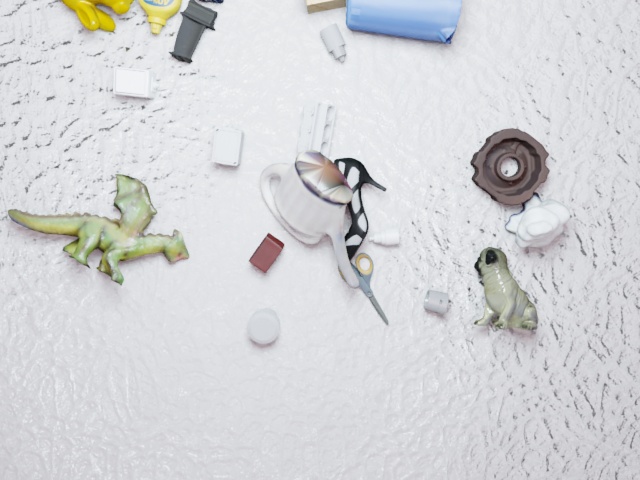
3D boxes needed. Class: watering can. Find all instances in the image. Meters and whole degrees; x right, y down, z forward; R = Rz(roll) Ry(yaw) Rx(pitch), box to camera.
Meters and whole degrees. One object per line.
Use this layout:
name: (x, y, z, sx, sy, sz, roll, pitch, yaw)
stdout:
watering can: (0.004, -0.059, 1.168, 0.349, 0.106, 0.220, 44, 137, 7)

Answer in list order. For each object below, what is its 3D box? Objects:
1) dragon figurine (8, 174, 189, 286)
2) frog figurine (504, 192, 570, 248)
dragon figurine: (-0.506, -0.046, 1.236, 0.409, 0.122, 0.244, 33, 82, -7)
frog figurine: (0.510, -0.034, 1.180, 0.137, 0.161, 0.122, -31, 101, 6)
